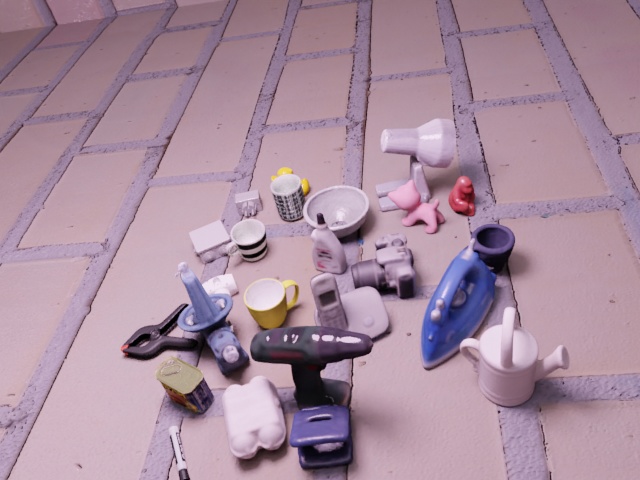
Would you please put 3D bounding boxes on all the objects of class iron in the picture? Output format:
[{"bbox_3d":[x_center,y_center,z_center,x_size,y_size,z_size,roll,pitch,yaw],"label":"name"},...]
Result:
[{"bbox_3d":[0.262,0.120,1.135,0.118,0.142,0.259,16,50,29],"label":"iron"}]

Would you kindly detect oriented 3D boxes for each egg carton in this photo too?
[{"bbox_3d":[-0.122,0.327,1.061,0.107,0.069,0.150,-18,42,-6],"label":"egg carton"}]

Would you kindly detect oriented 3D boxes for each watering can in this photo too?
[{"bbox_3d":[0.335,0.195,0.996,0.172,0.194,0.101,-8,42,6],"label":"watering can"}]

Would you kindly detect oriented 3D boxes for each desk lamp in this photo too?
[{"bbox_3d":[0.234,-0.193,1.425,0.203,0.214,0.118,-11,42,2],"label":"desk lamp"}]

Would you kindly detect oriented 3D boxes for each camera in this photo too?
[{"bbox_3d":[0.136,0.055,1.267,0.136,0.101,0.143,-11,42,3],"label":"camera"}]

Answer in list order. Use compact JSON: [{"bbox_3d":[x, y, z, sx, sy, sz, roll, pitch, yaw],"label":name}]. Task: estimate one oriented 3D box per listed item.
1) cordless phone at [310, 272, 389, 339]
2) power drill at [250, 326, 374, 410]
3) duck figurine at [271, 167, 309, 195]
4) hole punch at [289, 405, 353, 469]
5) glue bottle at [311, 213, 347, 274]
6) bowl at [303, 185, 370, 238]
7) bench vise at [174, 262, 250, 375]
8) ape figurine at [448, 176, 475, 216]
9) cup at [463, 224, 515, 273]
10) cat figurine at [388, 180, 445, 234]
[{"bbox_3d":[0.055,0.127,1.146,0.148,0.185,0.094,-23,43,-11],"label":"cordless phone"},{"bbox_3d":[-0.005,0.228,1.034,0.229,0.209,0.075,3,44,17],"label":"power drill"},{"bbox_3d":[-0.084,-0.160,1.565,0.104,0.086,0.077,-8,42,6],"label":"duck figurine"},{"bbox_3d":[0.001,0.334,1.006,0.108,0.091,0.101,-9,42,5],"label":"hole punch"},{"bbox_3d":[0.012,0.005,1.298,0.078,0.173,0.037,6,45,20],"label":"glue bottle"},{"bbox_3d":[0.045,-0.059,1.432,0.167,0.075,0.167,-7,42,7],"label":"bowl"},{"bbox_3d":[-0.215,0.151,1.162,0.206,0.220,0.122,25,55,35],"label":"bench vise"},{"bbox_3d":[0.352,-0.114,1.402,0.078,0.092,0.075,-39,48,-26],"label":"ape figurine"},{"bbox_3d":[0.362,0.032,1.240,0.118,0.095,0.091,-22,43,-10],"label":"cup"},{"bbox_3d":[0.232,-0.089,1.385,0.127,0.118,0.067,17,50,29],"label":"cat figurine"}]
